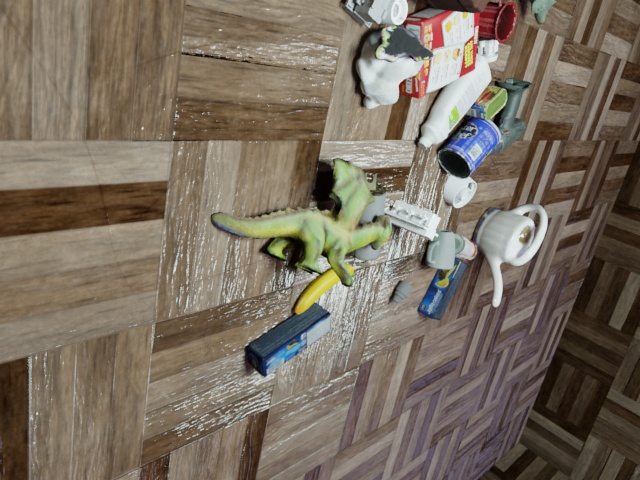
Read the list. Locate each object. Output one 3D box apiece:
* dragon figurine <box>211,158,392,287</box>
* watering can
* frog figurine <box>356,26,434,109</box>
[{"bbox_3d":[0.003,-0.052,1.035,0.406,0.244,0.123,30,-8,-37],"label":"dragon figurine"},{"bbox_3d":[0.570,0.026,1.624,0.103,0.348,0.226,34,-2,-32],"label":"watering can"},{"bbox_3d":[0.136,-0.344,1.038,0.138,0.124,0.156,-22,-15,-21],"label":"frog figurine"}]
